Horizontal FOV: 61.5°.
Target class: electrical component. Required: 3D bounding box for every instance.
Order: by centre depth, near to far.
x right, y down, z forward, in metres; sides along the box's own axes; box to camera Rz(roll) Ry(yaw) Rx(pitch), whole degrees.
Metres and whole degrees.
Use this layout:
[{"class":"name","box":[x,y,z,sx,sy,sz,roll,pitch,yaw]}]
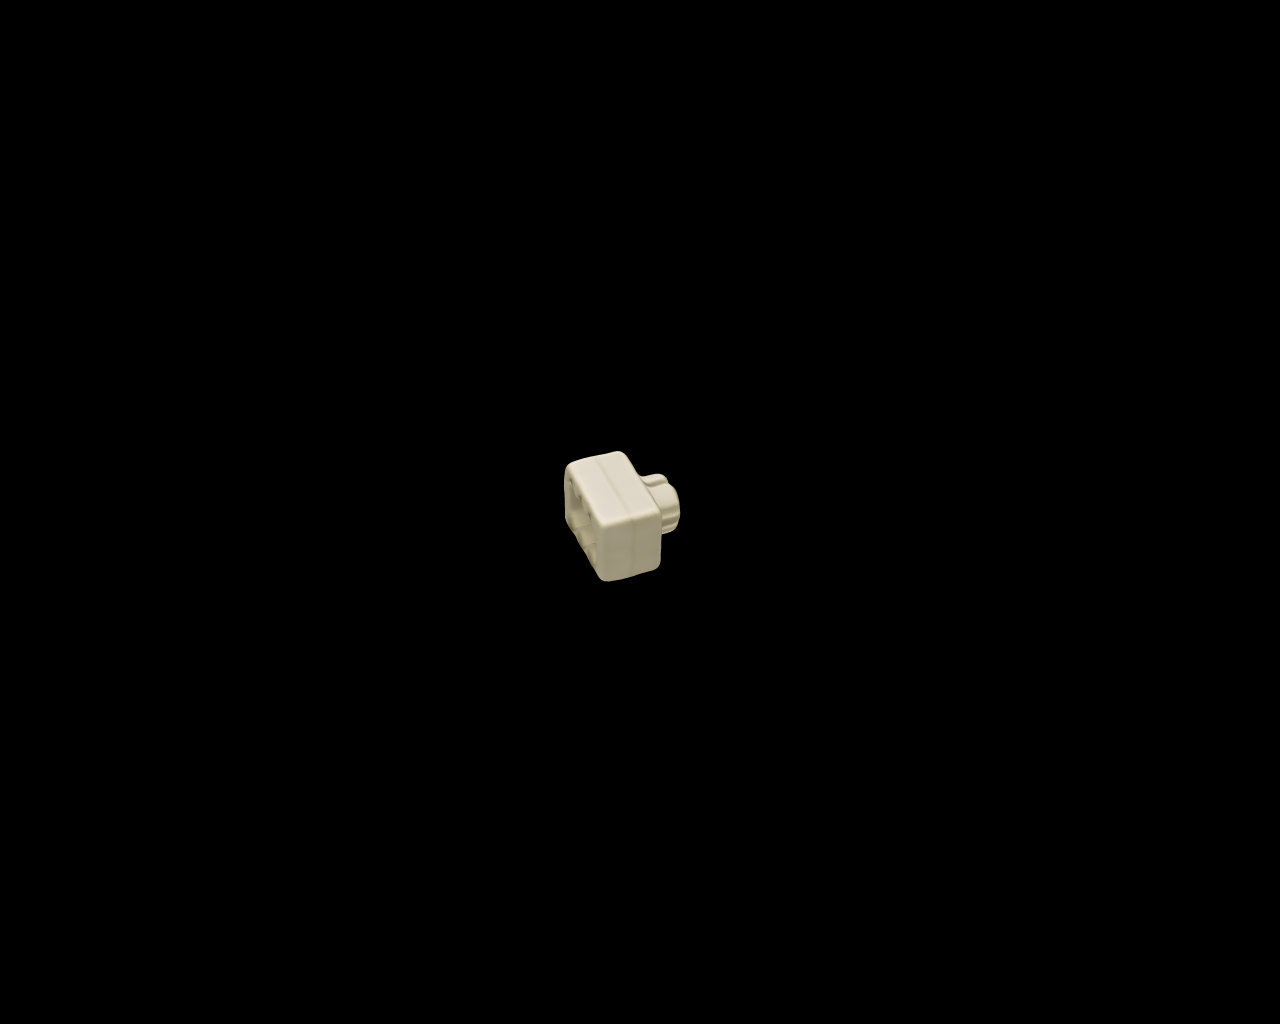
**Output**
[{"class":"electrical component","box":[0.001,-0.003,0.650,0.077,0.047,0.066,-14,42,-16]}]
